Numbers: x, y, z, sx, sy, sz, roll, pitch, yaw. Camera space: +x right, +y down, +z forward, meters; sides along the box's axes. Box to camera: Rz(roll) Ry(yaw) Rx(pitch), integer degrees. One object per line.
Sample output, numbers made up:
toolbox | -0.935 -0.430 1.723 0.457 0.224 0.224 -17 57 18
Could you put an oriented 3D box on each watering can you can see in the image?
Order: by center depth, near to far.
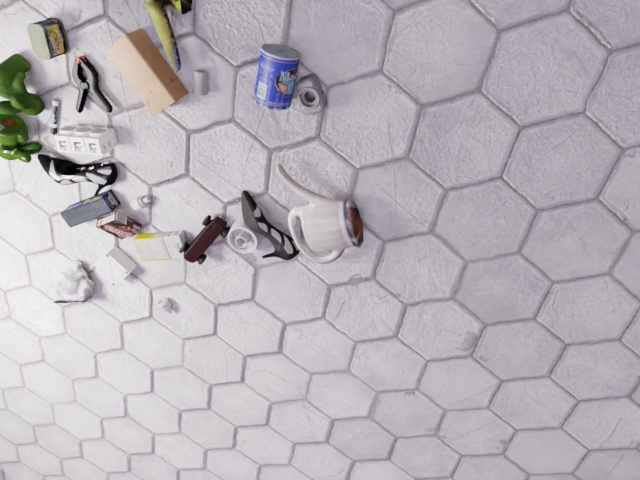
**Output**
watering can | 0.005 -0.076 1.510 0.224 0.106 0.341 -8 119 17

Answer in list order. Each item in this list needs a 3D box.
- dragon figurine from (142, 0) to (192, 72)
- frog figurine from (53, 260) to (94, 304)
dragon figurine | -0.460 -0.650 1.307 0.244 0.124 0.402 19 121 20
frog figurine | -0.903 0.153 1.901 0.137 0.122 0.160 -1 84 24
